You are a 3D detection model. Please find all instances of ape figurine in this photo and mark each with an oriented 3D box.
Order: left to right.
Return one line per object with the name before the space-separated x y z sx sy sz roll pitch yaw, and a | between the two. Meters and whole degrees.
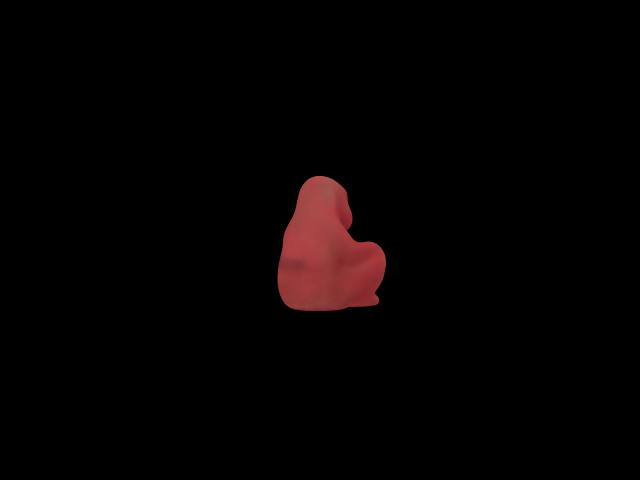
ape figurine | 0.004 0.001 0.400 0.076 0.092 0.077 -2 3 -40
